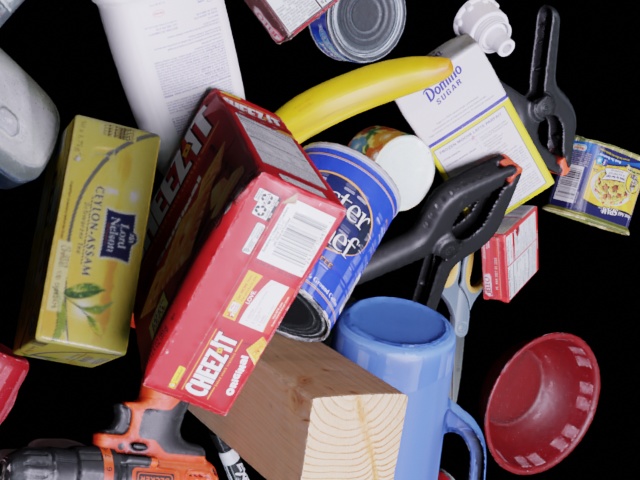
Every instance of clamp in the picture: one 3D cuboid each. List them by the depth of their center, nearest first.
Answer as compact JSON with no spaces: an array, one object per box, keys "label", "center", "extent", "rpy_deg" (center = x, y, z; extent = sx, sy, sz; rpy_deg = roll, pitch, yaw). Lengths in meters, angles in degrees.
[{"label":"clamp","center":[0.114,0.008,1.012],"extent":[0.210,0.036,0.164],"rpy_deg":[-43,139,2]},{"label":"clamp","center":[0.219,-0.145,1.069],"extent":[0.120,0.039,0.171],"rpy_deg":[-40,122,-6]}]

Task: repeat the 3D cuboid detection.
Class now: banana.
[{"label":"banana","center":[0.022,-0.118,0.934],"extent":[0.197,0.070,0.037],"rpy_deg":[-29,130,-15]}]

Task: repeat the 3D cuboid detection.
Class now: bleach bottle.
[{"label":"bleach bottle","center":[-0.109,-0.098,0.868],"extent":[0.102,0.068,0.251],"rpy_deg":[-21,117,-22]}]

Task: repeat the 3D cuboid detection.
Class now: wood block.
[{"label":"wood block","center":[-0.027,0.136,0.898],"extent":[0.090,0.206,0.091],"rpy_deg":[2,102,-32]}]

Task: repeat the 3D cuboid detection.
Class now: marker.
[{"label":"marker","center":[-0.078,0.221,1.004],"extent":[0.020,0.020,0.121],"rpy_deg":[-29,117,-22]}]

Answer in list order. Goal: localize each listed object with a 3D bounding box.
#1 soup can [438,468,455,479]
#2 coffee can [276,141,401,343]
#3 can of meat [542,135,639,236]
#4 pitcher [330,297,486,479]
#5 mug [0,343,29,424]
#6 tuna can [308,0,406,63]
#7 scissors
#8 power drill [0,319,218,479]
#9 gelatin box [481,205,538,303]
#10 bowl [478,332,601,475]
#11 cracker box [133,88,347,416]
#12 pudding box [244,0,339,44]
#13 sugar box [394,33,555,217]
[{"label":"soup can","center":[0.097,0.290,1.102],"extent":[0.102,0.069,0.068],"rpy_deg":[-27,116,-22]},{"label":"coffee can","center":[-0.006,0.001,0.910],"extent":[0.102,0.103,0.140],"rpy_deg":[50,57,-32]},{"label":"can of meat","center":[0.293,-0.058,1.129],"extent":[0.101,0.058,0.084],"rpy_deg":[15,94,-35]},{"label":"pitcher","center":[0.064,0.181,0.982],"extent":[0.148,0.145,0.243],"rpy_deg":[-12,120,-37]},{"label":"mug","center":[-0.271,0.116,0.821],"extent":[0.081,0.093,0.117],"rpy_deg":[-63,154,-7]},{"label":"tuna can","center":[0.033,-0.200,0.941],"extent":[0.086,0.034,0.086],"rpy_deg":[-9,108,-29]},{"label":"scissors","center":[0.129,0.078,1.090],"extent":[0.096,0.016,0.202],"rpy_deg":[15,94,-32]},{"label":"power drill","center":[-0.161,0.127,0.870],"extent":[0.184,0.057,0.187],"rpy_deg":[14,77,-34]},{"label":"gelatin box","center":[0.192,0.012,1.083],"extent":[0.089,0.030,0.073],"rpy_deg":[-35,125,-50]},{"label":"bowl","center":[0.225,0.169,1.154],"extent":[0.161,0.055,0.162],"rpy_deg":[-9,109,-30]},{"label":"cracker box","center":[-0.073,-0.002,0.764],"extent":[0.072,0.214,0.164],"rpy_deg":[24,104,-22]},{"label":"pudding box","center":[-0.030,-0.232,0.871],"extent":[0.090,0.039,0.113],"rpy_deg":[-40,102,-17]},{"label":"sugar box","center":[0.144,-0.101,1.017],"extent":[0.093,0.048,0.176],"rpy_deg":[-32,119,5]}]
